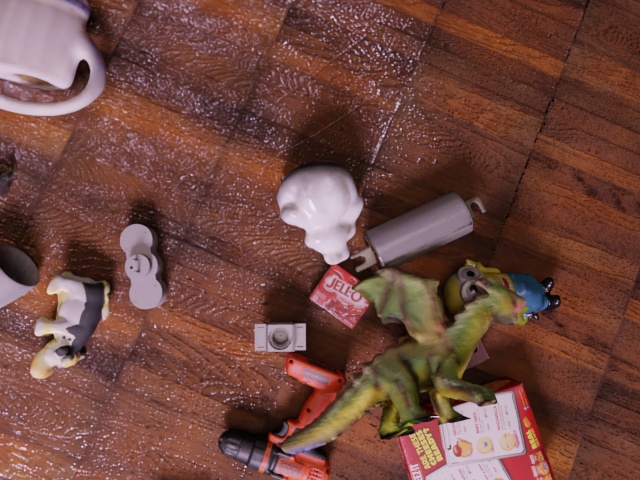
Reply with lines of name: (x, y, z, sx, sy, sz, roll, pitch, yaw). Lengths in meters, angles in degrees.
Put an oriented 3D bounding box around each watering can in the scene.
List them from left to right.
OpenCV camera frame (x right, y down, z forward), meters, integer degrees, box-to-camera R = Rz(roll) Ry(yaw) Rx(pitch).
watering can: (-0.518, -0.326, 0.844, 0.347, 0.103, 0.226, 12, 82, -3)

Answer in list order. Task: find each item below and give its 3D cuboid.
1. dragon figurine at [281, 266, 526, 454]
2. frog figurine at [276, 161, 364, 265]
dragon figurine: (0.116, 0.163, 0.781, 0.409, 0.120, 0.247, -15, 64, 8)
frog figurine: (0.003, -0.042, 0.832, 0.137, 0.121, 0.162, -2, 72, -22)
